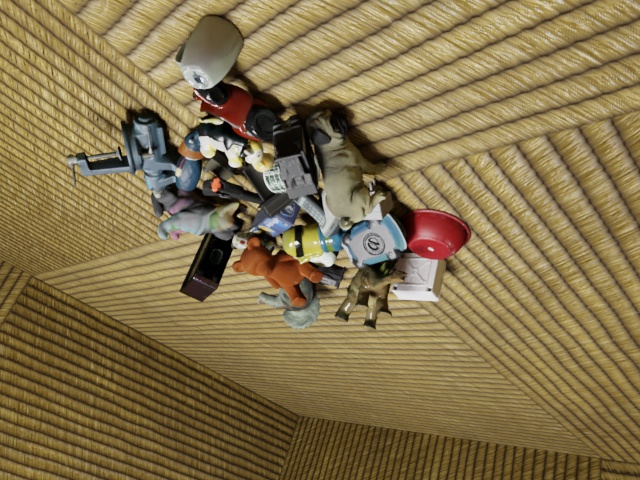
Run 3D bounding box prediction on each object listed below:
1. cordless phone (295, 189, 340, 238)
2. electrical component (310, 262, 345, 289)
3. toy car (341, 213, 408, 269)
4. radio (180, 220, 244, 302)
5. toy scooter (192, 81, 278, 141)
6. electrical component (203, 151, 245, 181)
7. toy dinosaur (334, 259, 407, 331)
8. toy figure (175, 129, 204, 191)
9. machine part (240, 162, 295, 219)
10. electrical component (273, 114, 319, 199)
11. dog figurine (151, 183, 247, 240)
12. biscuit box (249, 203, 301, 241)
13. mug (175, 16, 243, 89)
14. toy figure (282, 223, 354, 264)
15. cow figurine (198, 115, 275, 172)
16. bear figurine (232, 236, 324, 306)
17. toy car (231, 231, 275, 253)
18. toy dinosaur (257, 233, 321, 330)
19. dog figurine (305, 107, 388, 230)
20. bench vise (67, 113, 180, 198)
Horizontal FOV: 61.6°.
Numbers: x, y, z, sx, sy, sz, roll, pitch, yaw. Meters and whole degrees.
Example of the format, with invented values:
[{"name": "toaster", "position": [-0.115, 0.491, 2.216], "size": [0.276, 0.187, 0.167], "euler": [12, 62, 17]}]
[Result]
[{"name": "cordless phone", "position": [-0.008, -0.104, 1.180], "size": [0.184, 0.089, 0.146], "euler": [39, 153, 4]}, {"name": "electrical component", "position": [0.009, 0.092, 1.545], "size": [0.119, 0.048, 0.074], "euler": [19, 152, -1]}, {"name": "toy car", "position": [0.133, -0.004, 1.215], "size": [0.162, 0.103, 0.109], "euler": [-30, 91, 39]}, {"name": "radio", "position": [-0.291, 0.042, 1.454], "size": [0.073, 0.229, 0.131], "euler": [27, 149, -19]}, {"name": "toy scooter", "position": [-0.170, -0.247, 1.007], "size": [0.183, 0.075, 0.135], "euler": [26, 177, -40]}, {"name": "electrical component", "position": [-0.216, -0.168, 1.219], "size": [0.078, 0.045, 0.102], "euler": [33, 151, -12]}, {"name": "toy dinosaur", "position": [0.121, 0.124, 1.361], "size": [0.105, 0.198, 0.471], "euler": [25, 159, -8]}, {"name": "toy figure", "position": [-0.286, -0.181, 1.188], "size": [0.058, 0.064, 0.154], "euler": [23, 123, 2]}, {"name": "machine part", "position": [-0.122, -0.120, 1.193], "size": [0.138, 0.084, 0.039], "euler": [56, 180, -11]}, {"name": "electrical component", "position": [-0.043, -0.145, 0.997], "size": [0.058, 0.115, 0.134], "euler": [-11, 140, 9]}, {"name": "dog figurine", "position": [-0.304, -0.081, 1.379], "size": [0.219, 0.191, 0.108], "euler": [-15, 170, 6]}, {"name": "biscuit box", "position": [-0.112, -0.052, 1.317], "size": [0.059, 0.063, 0.203], "euler": [28, 160, -15]}, {"name": "mug", "position": [-0.195, -0.304, 0.889], "size": [0.110, 0.107, 0.080], "euler": [7, 149, 19]}, {"name": "toy figure", "position": [-0.003, -0.007, 1.298], "size": [0.180, 0.082, 0.089], "euler": [-10, 126, 16]}, {"name": "cow figurine", "position": [-0.170, -0.201, 1.095], "size": [0.167, 0.068, 0.098], "euler": [21, 147, 15]}, {"name": "bear figurine", "position": [-0.109, 0.075, 1.348], "size": [0.195, 0.120, 0.132], "euler": [23, -163, -47]}, {"name": "toy car", "position": [-0.177, 0.011, 1.451], "size": [0.074, 0.056, 0.201], "euler": [22, -177, 12]}, {"name": "toy dinosaur", "position": [-0.071, 0.136, 1.555], "size": [0.192, 0.131, 0.404], "euler": [25, 150, 6]}, {"name": "dog figurine", "position": [0.026, -0.132, 1.000], "size": [0.121, 0.172, 0.190], "euler": [-16, 144, 33]}, {"name": "bench vise", "position": [-0.435, -0.179, 1.212], "size": [0.241, 0.129, 0.223], "euler": [-12, 149, -17]}]
